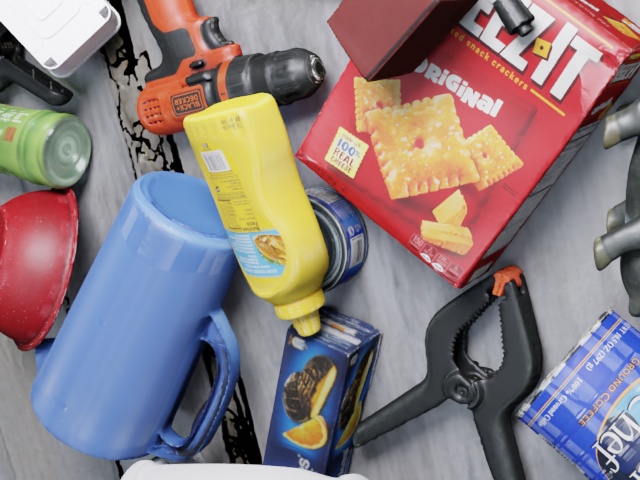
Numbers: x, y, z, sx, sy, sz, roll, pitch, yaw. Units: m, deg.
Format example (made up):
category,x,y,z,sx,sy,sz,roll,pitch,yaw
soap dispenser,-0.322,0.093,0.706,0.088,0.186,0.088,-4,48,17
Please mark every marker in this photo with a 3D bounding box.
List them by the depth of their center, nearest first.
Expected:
category,x,y,z,sx,sy,sz,roll,pitch,yaw
marker,0.098,-0.180,0.679,0.020,0.020,0.121,-39,79,34

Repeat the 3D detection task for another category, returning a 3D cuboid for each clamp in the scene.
category,x,y,z,sx,sy,sz,roll,pitch,yaw
clamp,0.108,0.114,0.834,0.165,0.036,0.210,18,112,27
clamp,-0.292,-0.188,0.995,0.172,0.039,0.120,7,92,32

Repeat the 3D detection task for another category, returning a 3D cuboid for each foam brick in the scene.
category,x,y,z,sx,sy,sz,roll,pitch,yaw
foam brick,0.053,-0.149,0.690,0.051,0.052,0.078,55,129,14

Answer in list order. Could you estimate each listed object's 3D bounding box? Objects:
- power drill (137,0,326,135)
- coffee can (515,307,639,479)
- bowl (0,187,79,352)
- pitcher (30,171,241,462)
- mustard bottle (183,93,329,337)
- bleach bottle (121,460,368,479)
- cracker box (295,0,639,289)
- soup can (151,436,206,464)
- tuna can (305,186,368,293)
category,x,y,z,sx,sy,sz,roll,pitch,yaw
power drill,-0.092,-0.184,0.856,0.185,0.057,0.187,-9,100,34
coffee can,0.220,0.129,0.728,0.140,0.102,0.103,41,122,15
bowl,-0.281,0.020,0.989,0.162,0.055,0.162,-30,53,49
pitcher,-0.144,0.071,0.932,0.243,0.149,0.145,-62,29,26
mustard bottle,-0.039,-0.014,0.821,0.096,0.058,0.191,0,114,55
bleach bottle,-0.045,0.221,0.868,0.251,0.068,0.102,-12,121,31
cracker box,0.102,-0.096,0.753,0.164,0.072,0.214,41,121,15
soup can,-0.124,0.245,1.003,0.069,0.068,0.102,-39,83,34
tuna can,-0.006,0.001,0.873,0.086,0.033,0.086,10,110,30
